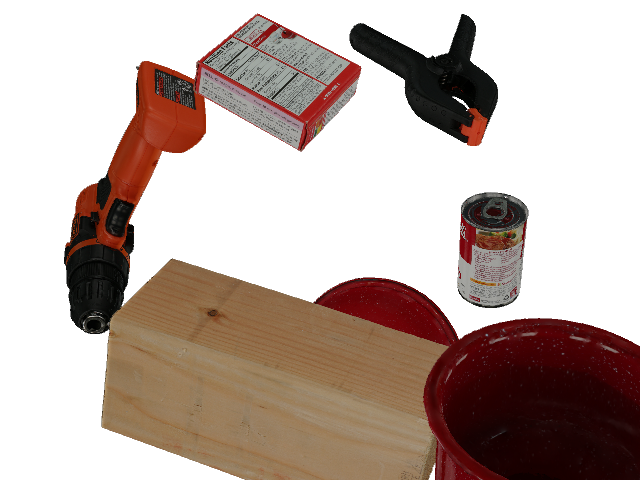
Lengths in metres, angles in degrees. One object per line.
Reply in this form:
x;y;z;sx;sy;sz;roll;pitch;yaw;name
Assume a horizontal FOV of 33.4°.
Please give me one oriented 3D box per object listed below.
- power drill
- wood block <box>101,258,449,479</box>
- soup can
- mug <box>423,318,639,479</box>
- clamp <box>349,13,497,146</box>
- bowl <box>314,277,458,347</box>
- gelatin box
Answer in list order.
-0.156;-0.038;0.868;0.057;0.188;0.184;21;29;-24;power drill
-0.024;0.095;0.680;0.206;0.090;0.090;17;30;13;wood block
0.177;0.010;1.105;0.068;0.102;0.068;-2;35;1;soup can
0.096;0.090;0.396;0.117;0.081;0.093;4;36;9;mug
0.094;-0.145;0.927;0.120;0.039;0.171;-7;42;-5;clamp
0.038;0.114;0.897;0.162;0.162;0.055;0;4;23;bowl
-0.029;-0.108;0.717;0.089;0.030;0.073;29;50;13;gelatin box
